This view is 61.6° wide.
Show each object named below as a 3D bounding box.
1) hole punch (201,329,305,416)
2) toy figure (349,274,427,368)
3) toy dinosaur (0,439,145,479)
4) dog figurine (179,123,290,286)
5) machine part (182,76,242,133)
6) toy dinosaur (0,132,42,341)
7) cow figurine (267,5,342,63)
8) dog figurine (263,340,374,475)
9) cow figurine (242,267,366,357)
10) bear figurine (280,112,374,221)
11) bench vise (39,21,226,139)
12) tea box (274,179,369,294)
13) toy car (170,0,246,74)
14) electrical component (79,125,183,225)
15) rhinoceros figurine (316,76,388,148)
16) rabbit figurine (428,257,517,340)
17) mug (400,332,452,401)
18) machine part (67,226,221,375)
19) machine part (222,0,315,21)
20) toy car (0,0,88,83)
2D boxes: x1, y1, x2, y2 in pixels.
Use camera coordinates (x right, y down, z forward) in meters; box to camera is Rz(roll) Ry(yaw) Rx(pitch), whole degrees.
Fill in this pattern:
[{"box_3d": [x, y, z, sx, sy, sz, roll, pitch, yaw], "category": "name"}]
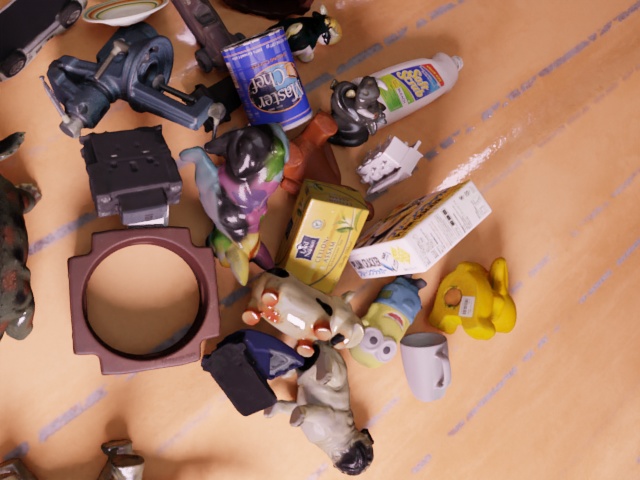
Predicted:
[{"box_3d": [-0.100, 0.185, 0.808, 0.115, 0.142, 0.092, 52, 49, -2], "category": "hole punch"}, {"box_3d": [0.118, 0.137, 0.922, 0.082, 0.089, 0.180, 26, 61, 15], "category": "toy figure"}, {"box_3d": [-0.281, 0.380, 0.725, 0.471, 0.105, 0.198, -2, 91, -12], "category": "toy dinosaur"}, {"box_3d": [-0.107, -0.048, 0.801, 0.108, 0.192, 0.219, -29, 104, -56], "category": "dog figurine"}, {"box_3d": [-0.154, -0.242, 0.891, 0.139, 0.039, 0.084, -39, 92, -20], "category": "machine part"}, {"box_3d": [-0.417, 0.020, 0.669, 0.131, 0.192, 0.404, -7, 84, -20], "category": "toy dinosaur"}, {"box_3d": [-0.026, -0.355, 0.923, 0.167, 0.098, 0.068, -32, 90, -21], "category": "cow figurine"}, {"box_3d": [0.029, 0.268, 0.871, 0.190, 0.121, 0.172, 40, 74, -27], "category": "dog figurine"}, {"box_3d": [-0.015, 0.108, 0.823, 0.195, 0.085, 0.127, 32, 32, -17], "category": "cow figurine"}, {"box_3d": [0.015, -0.090, 0.889, 0.120, 0.132, 0.196, -41, 92, -20], "category": "bear figurine"}, {"box_3d": [-0.261, -0.217, 0.789, 0.241, 0.128, 0.224, 24, 53, 3], "category": "bench vise"}, {"box_3d": [-0.002, -0.003, 0.850, 0.098, 0.068, 0.169, 9, 124, -19], "category": "tea box"}, {"box_3d": [-0.195, -0.364, 0.876, 0.089, 0.053, 0.202, -31, 88, -19], "category": "toy car"}, {"box_3d": [-0.252, -0.086, 0.726, 0.115, 0.058, 0.134, -16, 68, -24], "category": "electrical component"}, {"box_3d": [0.055, -0.207, 0.890, 0.112, 0.190, 0.073, 28, 76, 3], "category": "rhinoceros figurine"}, {"box_3d": [0.298, 0.114, 0.994, 0.173, 0.122, 0.162, 23, 65, -31], "category": "rabbit figurine"}, {"box_3d": [0.192, 0.224, 0.929, 0.081, 0.110, 0.107, -12, 101, -27], "category": "mug"}, {"box_3d": [-0.253, 0.085, 0.781, 0.201, 0.087, 0.201, -4, 85, -23], "category": "machine part"}, {"box_3d": [-0.082, -0.430, 0.876, 0.179, 0.179, 0.056, 4, 78, -21], "category": "machine part"}, {"box_3d": [-0.429, -0.313, 0.784, 0.073, 0.056, 0.202, 43, 72, -17], "category": "toy car"}]
